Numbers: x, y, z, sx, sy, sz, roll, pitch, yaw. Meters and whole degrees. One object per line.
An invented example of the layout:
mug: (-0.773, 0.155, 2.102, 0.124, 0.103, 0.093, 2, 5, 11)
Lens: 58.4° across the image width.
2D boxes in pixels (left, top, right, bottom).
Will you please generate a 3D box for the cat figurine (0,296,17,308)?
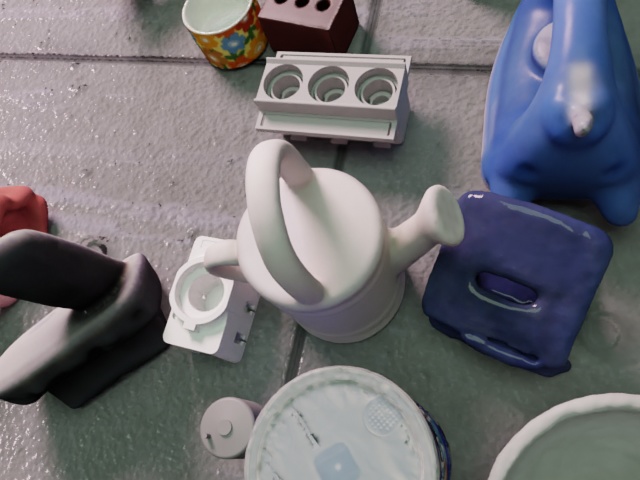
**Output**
cat figurine: (-0.335, 0.045, 0.503, 0.067, 0.118, 0.128, 6, 72, 18)

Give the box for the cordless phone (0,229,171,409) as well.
cordless phone: (-0.210, 0.054, 0.427, 0.147, 0.185, 0.094, -39, 65, -1)

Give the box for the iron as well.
iron: (0.181, -0.145, 0.417, 0.118, 0.142, 0.258, 2, 71, 16)

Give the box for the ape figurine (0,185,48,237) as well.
ape figurine: (-0.299, -0.021, 0.531, 0.076, 0.092, 0.078, 30, 80, 23)

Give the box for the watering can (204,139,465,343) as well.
watering can: (0.003, -0.001, 0.384, 0.173, 0.194, 0.100, -29, 65, 4)

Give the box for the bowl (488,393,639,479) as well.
bowl: (0.178, 0.178, 0.335, 0.167, 0.075, 0.167, -5, 69, 14)

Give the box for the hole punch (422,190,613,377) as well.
hole punch: (0.132, 0.032, 0.393, 0.108, 0.091, 0.101, 21, 77, 22)
